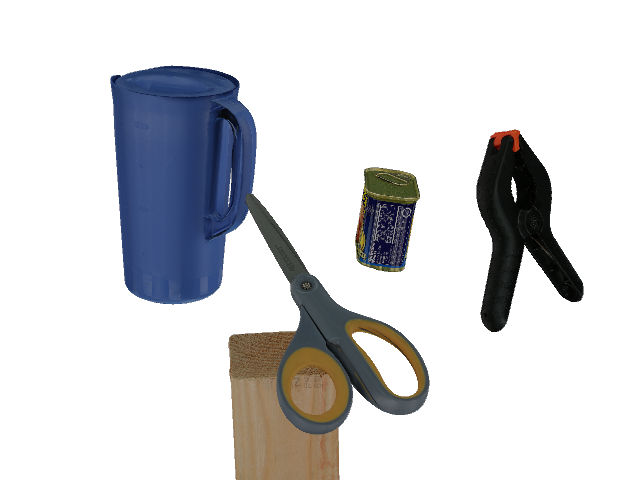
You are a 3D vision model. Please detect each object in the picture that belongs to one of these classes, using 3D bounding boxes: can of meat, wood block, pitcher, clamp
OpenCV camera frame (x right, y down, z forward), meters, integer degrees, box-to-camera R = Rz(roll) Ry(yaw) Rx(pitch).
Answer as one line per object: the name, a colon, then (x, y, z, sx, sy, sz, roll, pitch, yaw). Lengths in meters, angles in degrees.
can of meat: (0.069, -0.023, 1.137, 0.057, 0.084, 0.102, 8, 20, -2)
wood block: (-0.031, 0.191, 0.933, 0.090, 0.206, 0.091, -2, 20, -5)
pitcher: (-0.148, -0.057, 1.137, 0.145, 0.243, 0.149, 0, 22, -9)
clamp: (0.167, -0.006, 0.925, 0.120, 0.171, 0.039, -27, 11, -40)

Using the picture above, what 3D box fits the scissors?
scissors: (-0.019, 0.045, 0.656, 0.096, 0.016, 0.202, -32, 53, -26)
